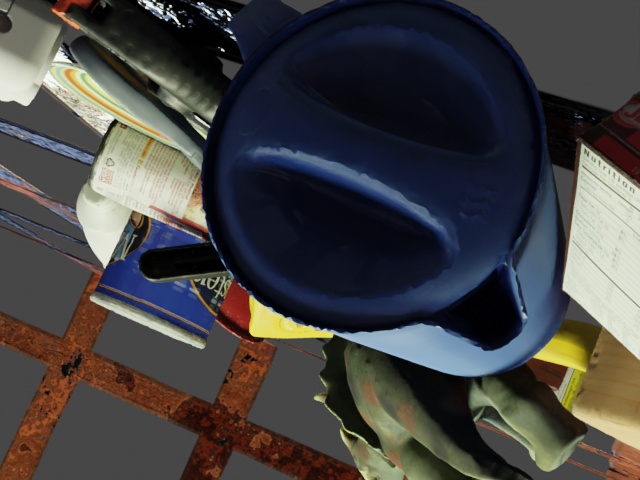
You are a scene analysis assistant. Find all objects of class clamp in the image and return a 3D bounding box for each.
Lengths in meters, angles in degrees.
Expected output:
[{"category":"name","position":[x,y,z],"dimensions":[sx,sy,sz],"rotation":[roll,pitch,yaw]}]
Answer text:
[{"category":"clamp","position":[-0.073,-0.088,0.580],"dimensions":[0.171,0.039,0.120],"rotation":[38,173,-31]},{"category":"clamp","position":[-0.005,0.001,0.785],"dimensions":[0.209,0.036,0.165],"rotation":[6,157,-37]}]

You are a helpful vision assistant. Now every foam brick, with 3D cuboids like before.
[{"category":"foam brick","position":[0.178,0.095,0.933],"dimensions":[0.078,0.053,0.051],"rotation":[24,172,6]}]

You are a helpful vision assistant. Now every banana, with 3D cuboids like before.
[{"category":"banana","position":[0.205,0.093,0.829],"dimensions":[0.198,0.069,0.037],"rotation":[14,127,64]}]

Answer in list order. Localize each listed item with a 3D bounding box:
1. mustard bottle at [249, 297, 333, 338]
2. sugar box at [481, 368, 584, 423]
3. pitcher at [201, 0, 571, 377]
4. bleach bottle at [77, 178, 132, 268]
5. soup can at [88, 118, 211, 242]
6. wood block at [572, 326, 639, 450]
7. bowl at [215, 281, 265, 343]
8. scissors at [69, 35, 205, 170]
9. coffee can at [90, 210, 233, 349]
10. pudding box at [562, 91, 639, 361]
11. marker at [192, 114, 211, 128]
[{"category":"mustard bottle","position":[0.037,0.050,0.906],"dimensions":[0.191,0.058,0.096],"rotation":[3,143,-6]},{"category":"sugar box","position":[0.167,0.126,1.015],"dimensions":[0.176,0.093,0.048],"rotation":[17,169,38]},{"category":"pitcher","position":[0.046,-0.012,0.501],"dimensions":[0.145,0.149,0.242],"rotation":[4,167,19]},{"category":"bleach bottle","position":[-0.201,-0.016,1.085],"dimensions":[0.068,0.102,0.251],"rotation":[30,172,7]},{"category":"soup can","position":[-0.115,-0.049,0.808],"dimensions":[0.102,0.068,0.068],"rotation":[24,171,-2]},{"category":"wood block","position":[0.258,0.094,0.630],"dimensions":[0.090,0.091,0.206],"rotation":[28,170,-22]},{"category":"bowl","position":[-0.092,0.025,1.077],"dimensions":[0.162,0.055,0.162],"rotation":[47,-170,-12]},{"category":"scissors","position":[-0.071,-0.049,0.595],"dimensions":[0.202,0.016,0.096],"rotation":[47,-172,15]},{"category":"coffee can","position":[-0.115,0.006,0.890],"dimensions":[0.103,0.140,0.103],"rotation":[23,171,4]},{"category":"pudding box","position":[0.141,0.010,0.421],"dimensions":[0.090,0.039,0.113],"rotation":[48,162,31]},{"category":"marker","position":[-0.052,-0.071,0.684],"dimensions":[0.121,0.020,0.020],"rotation":[31,168,-37]}]
